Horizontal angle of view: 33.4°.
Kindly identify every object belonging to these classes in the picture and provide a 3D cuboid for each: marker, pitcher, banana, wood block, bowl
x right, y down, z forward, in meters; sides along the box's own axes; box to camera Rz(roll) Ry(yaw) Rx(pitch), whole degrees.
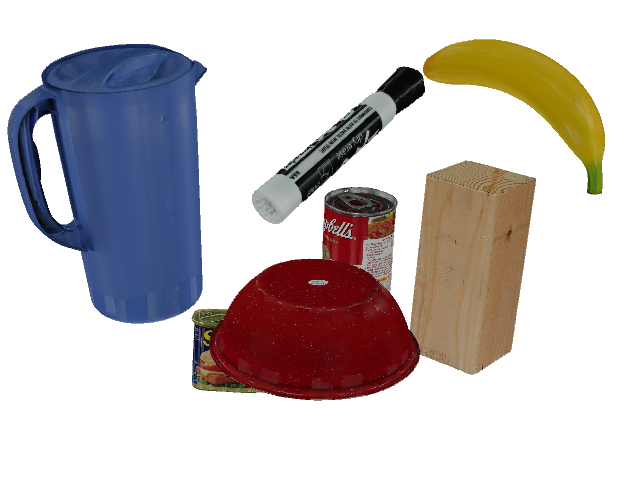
[{"bbox_3d":[0.012,-0.050,0.523,0.020,0.020,0.121,0,36,50],"label":"marker"},{"bbox_3d":[-0.180,-0.047,0.973,0.149,0.243,0.145,2,28,8],"label":"pitcher"},{"bbox_3d":[0.151,-0.114,0.815,0.037,0.070,0.198,2,32,-43],"label":"banana"},{"bbox_3d":[0.165,0.028,1.171,0.090,0.206,0.090,19,25,34],"label":"wood block"},{"bbox_3d":[-0.003,0.056,0.805,0.162,0.055,0.162,2,22,-1],"label":"bowl"}]

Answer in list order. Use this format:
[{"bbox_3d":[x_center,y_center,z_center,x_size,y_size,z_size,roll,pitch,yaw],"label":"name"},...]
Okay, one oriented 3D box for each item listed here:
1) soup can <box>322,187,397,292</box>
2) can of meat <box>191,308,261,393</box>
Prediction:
[{"bbox_3d":[0.035,0.009,1.003,0.068,0.102,0.068,2,24,-1],"label":"soup can"},{"bbox_3d":[-0.100,0.129,1.244,0.102,0.084,0.057,4,13,0],"label":"can of meat"}]
